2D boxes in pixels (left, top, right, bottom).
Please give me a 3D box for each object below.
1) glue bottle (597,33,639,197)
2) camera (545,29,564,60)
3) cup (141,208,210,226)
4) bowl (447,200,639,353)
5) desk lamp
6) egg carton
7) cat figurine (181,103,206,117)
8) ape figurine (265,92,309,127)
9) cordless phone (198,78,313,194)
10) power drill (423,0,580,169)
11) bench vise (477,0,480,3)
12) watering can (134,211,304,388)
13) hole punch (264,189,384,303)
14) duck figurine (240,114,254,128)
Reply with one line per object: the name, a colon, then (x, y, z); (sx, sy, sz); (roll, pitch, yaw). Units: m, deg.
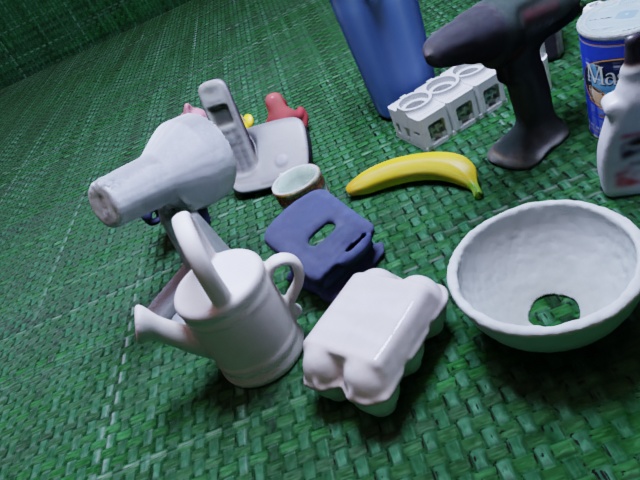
glue bottle: (0.314, -0.123, 0.571); (0.078, 0.173, 0.037); (-13, 37, 19)
camera: (0.319, -0.355, 0.937); (0.136, 0.101, 0.143); (-9, 38, 23)
cup: (-0.217, -0.045, 0.881); (0.091, 0.095, 0.118); (-1, 42, 32)
bowl: (0.203, 0.042, 0.513); (0.167, 0.075, 0.167); (-17, 35, 13)
desk lamp: (-0.180, -0.026, 0.727); (0.117, 0.214, 0.203); (2, 44, 35)
egg carton: (0.053, 0.092, 0.549); (0.107, 0.070, 0.150); (8, 47, 39)
cat figurine: (-0.235, -0.194, 1.069); (0.067, 0.118, 0.128); (-11, 37, 21)
ape figurine: (-0.066, -0.221, 1.018); (0.077, 0.092, 0.076); (-9, 38, 24)
cordless phone: (-0.100, -0.171, 0.891); (0.147, 0.185, 0.094); (-13, 37, 18)
power drill: (0.231, -0.196, 0.690); (0.230, 0.209, 0.075); (-40, 37, -19)
bench vise: (0.354, -0.485, 0.980); (0.206, 0.220, 0.121); (-6, 39, 27)
watering can: (-0.103, 0.059, 0.583); (0.173, 0.194, 0.100); (-41, 37, -20)
hole punch: (0.006, 0.002, 0.678); (0.109, 0.091, 0.100); (-42, 38, -22)
duck figurine: (-0.145, -0.181, 1.021); (0.077, 0.086, 0.105); (8, 47, 39)
